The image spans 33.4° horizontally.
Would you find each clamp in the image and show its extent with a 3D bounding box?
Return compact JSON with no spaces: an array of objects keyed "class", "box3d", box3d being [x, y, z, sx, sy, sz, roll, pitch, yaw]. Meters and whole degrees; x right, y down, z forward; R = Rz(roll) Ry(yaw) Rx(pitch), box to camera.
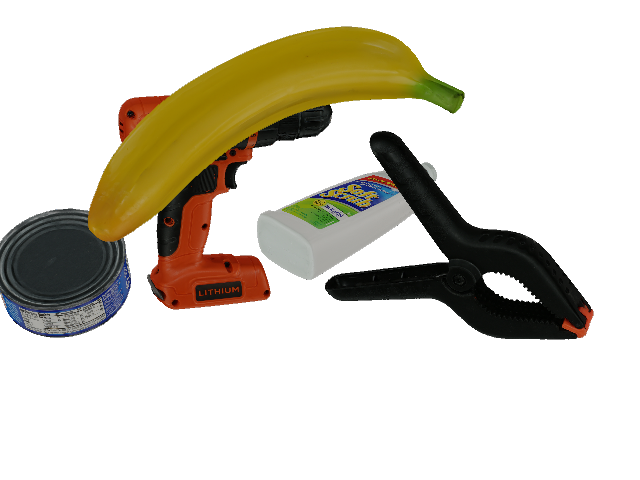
[{"class":"clamp","box3d":[0.108,0.012,0.810,0.210,0.165,0.036,20,40,15]}]

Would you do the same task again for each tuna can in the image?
[{"class":"tuna can","box3d":[-0.168,0.021,0.698,0.086,0.086,0.034,0,-42,1]}]

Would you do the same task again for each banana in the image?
[{"class":"banana","box3d":[-0.029,-0.063,0.519,0.197,0.070,0.037,-23,-37,-15]}]

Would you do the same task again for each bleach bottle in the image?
[{"class":"bleach bottle","box3d":[0.046,-0.041,1.325,0.250,0.068,0.103,-30,44,-35]}]

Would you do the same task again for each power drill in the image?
[{"class":"power drill","box3d":[-0.080,-0.040,0.922,0.184,0.188,0.057,-5,20,-18]}]
